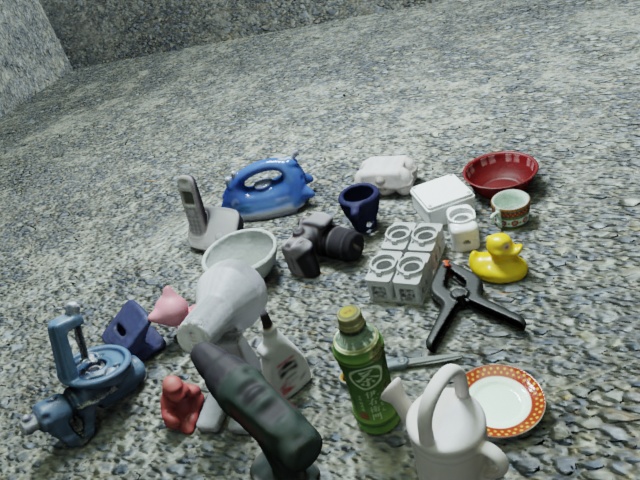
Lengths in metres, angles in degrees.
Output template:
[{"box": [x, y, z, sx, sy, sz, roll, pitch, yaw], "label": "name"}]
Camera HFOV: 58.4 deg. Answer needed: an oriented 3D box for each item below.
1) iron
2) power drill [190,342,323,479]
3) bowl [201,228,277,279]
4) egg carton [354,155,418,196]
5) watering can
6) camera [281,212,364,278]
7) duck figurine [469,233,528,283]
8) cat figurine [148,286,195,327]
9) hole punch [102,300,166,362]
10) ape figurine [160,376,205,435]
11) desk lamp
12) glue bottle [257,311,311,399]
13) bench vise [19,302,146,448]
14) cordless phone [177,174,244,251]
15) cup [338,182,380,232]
[{"box": [-0.148, -0.136, 1.426, 0.258, 0.142, 0.118, -14, 34, 4], "label": "iron"}, {"box": [-0.079, 0.256, 0.777, 0.076, 0.209, 0.228, -38, 39, -28], "label": "power drill"}, {"box": [-0.163, 0.051, 1.225, 0.167, 0.075, 0.167, -11, 34, 8], "label": "bowl"}, {"box": [0.160, -0.155, 1.388, 0.150, 0.069, 0.107, 1, 37, 24], "label": "egg carton"}, {"box": [0.152, 0.235, 0.722, 0.172, 0.194, 0.101, 3, 38, 26], "label": "watering can"}, {"box": [0.011, 0.004, 1.195, 0.136, 0.101, 0.143, 14, 44, 37], "label": "camera"}, {"box": [0.323, 0.025, 1.047, 0.104, 0.086, 0.078, 5, 39, 28], "label": "duck figurine"}, {"box": [-0.261, 0.136, 1.106, 0.128, 0.118, 0.067, -20, 34, -6], "label": "cat figurine"}, {"box": [-0.368, 0.184, 1.106, 0.101, 0.091, 0.108, -35, 38, -25], "label": "hole punch"}, {"box": [-0.232, 0.261, 0.938, 0.078, 0.092, 0.075, -34, 38, -24], "label": "ape figurine"}, {"box": [-0.151, 0.167, 0.929, 0.117, 0.214, 0.203, -5, 36, 17], "label": "desk lamp"}, {"box": [-0.067, 0.179, 0.913, 0.078, 0.173, 0.037, -37, 39, -27], "label": "glue bottle"}, {"box": [-0.403, 0.224, 0.948, 0.121, 0.220, 0.207, 1, 38, 24], "label": "bench vise"}, {"box": [-0.259, -0.064, 1.331, 0.147, 0.185, 0.094, 4, 39, 28], "label": "cordless phone"}, {"box": [0.091, -0.058, 1.255, 0.091, 0.095, 0.118, -6, 35, 16], "label": "cup"}]
